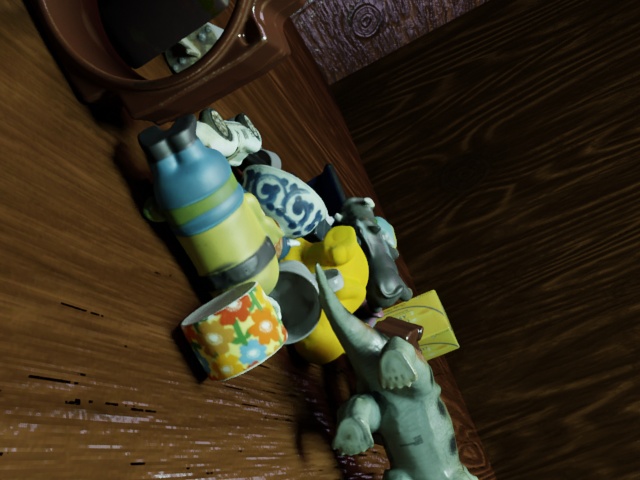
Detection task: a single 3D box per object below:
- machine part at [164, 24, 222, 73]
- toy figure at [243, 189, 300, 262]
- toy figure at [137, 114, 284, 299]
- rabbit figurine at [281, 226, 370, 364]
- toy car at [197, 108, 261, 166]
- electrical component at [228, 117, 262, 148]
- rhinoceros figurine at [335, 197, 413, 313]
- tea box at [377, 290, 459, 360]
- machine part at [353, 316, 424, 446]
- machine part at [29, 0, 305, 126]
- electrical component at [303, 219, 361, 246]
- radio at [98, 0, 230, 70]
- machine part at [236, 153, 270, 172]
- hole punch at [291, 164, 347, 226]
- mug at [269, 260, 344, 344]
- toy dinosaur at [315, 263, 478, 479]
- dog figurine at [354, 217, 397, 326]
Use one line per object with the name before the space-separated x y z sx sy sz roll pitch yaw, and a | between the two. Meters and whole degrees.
machine part | -0.154 -0.261 0.757 0.079 0.079 0.243 63 11 -10
toy figure | -0.079 -0.011 0.602 0.064 0.058 0.154 32 -10 37
toy figure | -0.099 -0.017 0.484 0.089 0.082 0.179 -70 144 -48
rabbit figurine | 0.003 0.092 0.704 0.173 0.122 0.162 -80 155 -47
toy car | -0.117 -0.102 0.594 0.056 0.073 0.202 60 12 -5
electrical component | -0.118 -0.163 0.845 0.063 0.021 0.094 65 11 -4
rhinoceros figurine | 0.075 0.021 0.820 0.112 0.073 0.190 44 24 -53
tea box | 0.151 0.172 0.972 0.068 0.170 0.098 58 12 -37
machine part | 0.093 0.192 0.741 0.179 0.056 0.179 14 90 -70
machine part | -0.131 -0.214 0.441 0.201 0.201 0.087 64 13 -5
electrical component | -0.002 -0.002 0.769 0.074 0.119 0.048 47 34 -39
radio | -0.172 -0.297 0.612 0.073 0.131 0.230 52 17 -40
machine part | -0.075 -0.084 0.771 0.084 0.039 0.138 31 -8 26
hole punch | -0.010 -0.069 1.020 0.115 0.092 0.142 106 -37 -63
mug | -0.029 0.054 0.597 0.080 0.110 0.107 64 1 -10
toy dinosaur | 0.093 0.202 0.593 0.192 0.131 0.404 -25 98 -81
dog figurine | 0.072 0.064 0.924 0.219 0.109 0.191 -64 163 -74
